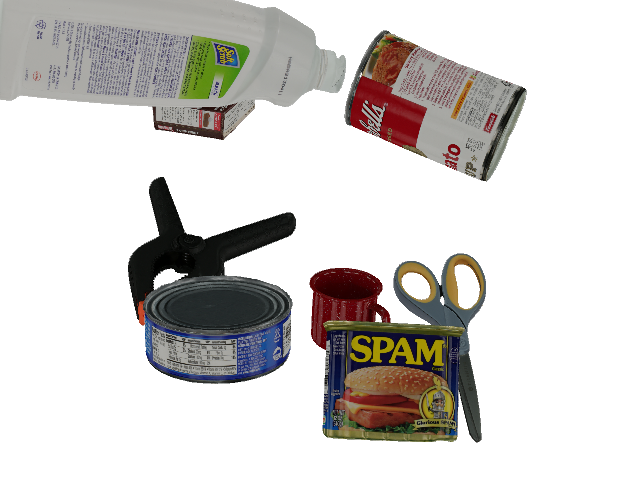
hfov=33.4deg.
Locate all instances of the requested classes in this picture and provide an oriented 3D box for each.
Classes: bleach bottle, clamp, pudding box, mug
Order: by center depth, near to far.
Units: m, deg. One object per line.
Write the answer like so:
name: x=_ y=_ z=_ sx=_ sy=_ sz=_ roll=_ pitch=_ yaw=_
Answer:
bleach bottle: x=-0.107 y=-0.136 z=0.786 sx=0.250 sy=0.068 sz=0.103 roll=7 pitch=-42 yaw=-14
clamp: x=-0.139 y=0.008 z=1.071 sx=0.165 sy=0.036 sz=0.209 roll=19 pitch=39 yaw=17
pudding box: x=-0.135 y=-0.159 z=1.250 sx=0.090 sy=0.039 sz=0.113 roll=9 pitch=30 yaw=13
mug: x=0.040 y=0.095 z=1.361 sx=0.117 sy=0.081 sz=0.093 roll=20 pitch=29 yaw=31

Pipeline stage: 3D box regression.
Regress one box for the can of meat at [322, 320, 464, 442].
can of meat: x=0.052 y=0.103 z=0.781 sx=0.102 sy=0.084 sz=0.057 roll=4 pitch=-8 yaw=-6

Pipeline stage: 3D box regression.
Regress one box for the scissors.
scissors: x=0.105 y=0.086 z=0.955 sx=0.096 sy=0.201 sz=0.016 roll=11 pitch=-42 yaw=4

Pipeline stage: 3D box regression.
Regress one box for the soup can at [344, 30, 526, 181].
soup can: x=0.076 y=-0.089 z=0.706 sx=0.102 sy=0.068 sz=0.068 roll=24 pitch=5 yaw=12

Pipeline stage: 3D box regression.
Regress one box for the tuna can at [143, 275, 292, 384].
tuna can: x=-0.059 y=0.051 z=0.619 sx=0.086 sy=0.034 sz=0.086 roll=1 pitch=18 yaw=-1
